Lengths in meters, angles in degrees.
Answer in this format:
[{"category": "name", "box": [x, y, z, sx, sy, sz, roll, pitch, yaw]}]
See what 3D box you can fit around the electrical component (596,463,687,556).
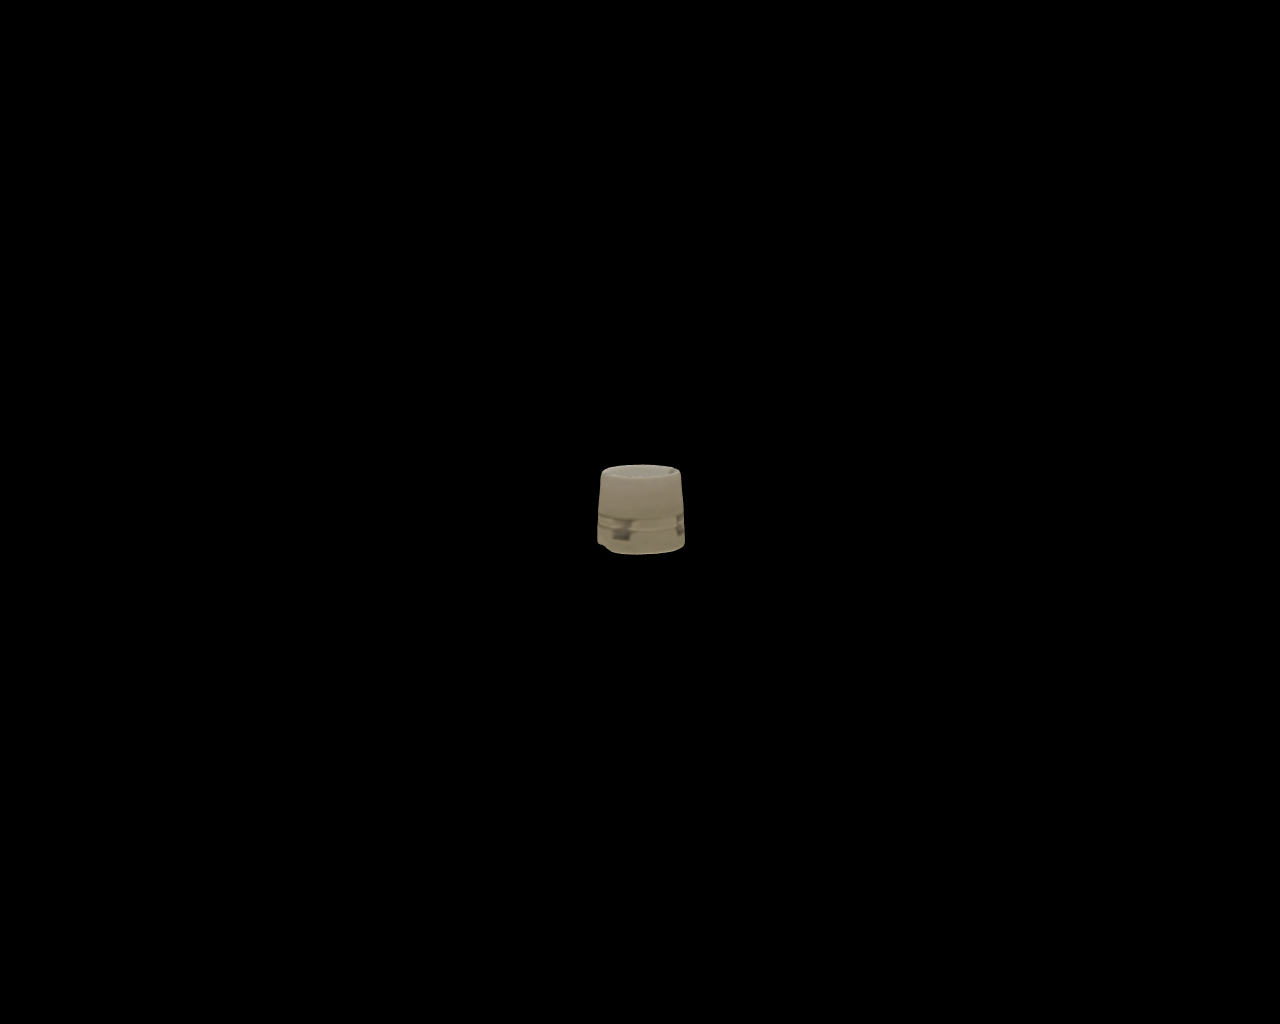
[{"category": "electrical component", "box": [0.001, -0.003, 0.650, 0.055, 0.047, 0.055, 0, 11, 0]}]
